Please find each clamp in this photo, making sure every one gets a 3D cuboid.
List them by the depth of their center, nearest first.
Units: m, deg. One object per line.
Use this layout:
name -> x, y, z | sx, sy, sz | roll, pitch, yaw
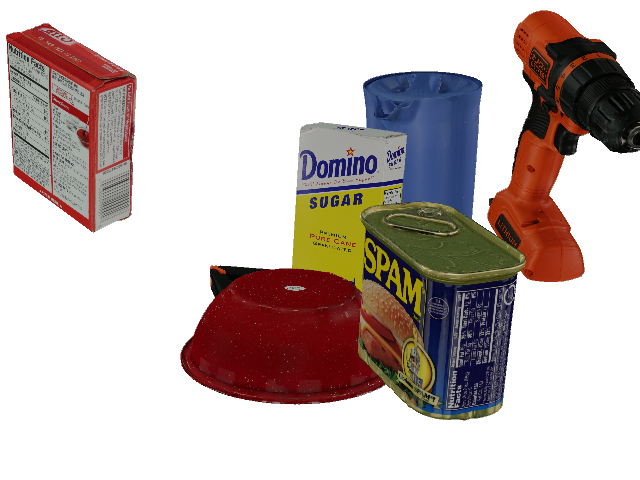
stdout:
clamp -> -0.044, 0.077, 1.141 | 0.210, 0.036, 0.164 | 18, 32, 26

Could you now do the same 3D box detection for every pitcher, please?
pitcher -> 0.125, -0.072, 1.241 | 0.149, 0.243, 0.145 | -5, 22, -7

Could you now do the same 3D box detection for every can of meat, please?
can of meat -> 0.059, 0.035, 0.562 | 0.057, 0.084, 0.102 | -7, 23, -21

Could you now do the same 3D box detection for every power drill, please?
power drill -> 0.189, -0.063, 0.827 | 0.057, 0.188, 0.184 | -1, 34, -13

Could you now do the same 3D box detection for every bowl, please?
bowl -> -0.020, 0.060, 0.769 | 0.162, 0.055, 0.162 | 2, 16, -1

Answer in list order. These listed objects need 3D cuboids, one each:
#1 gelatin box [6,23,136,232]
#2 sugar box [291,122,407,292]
gelatin box -> -0.132, -0.060, 0.567 | 0.073, 0.089, 0.030 | 32, 40, 30
sugar box -> 0.023, -0.014, 0.963 | 0.093, 0.176, 0.048 | 10, 16, 32
